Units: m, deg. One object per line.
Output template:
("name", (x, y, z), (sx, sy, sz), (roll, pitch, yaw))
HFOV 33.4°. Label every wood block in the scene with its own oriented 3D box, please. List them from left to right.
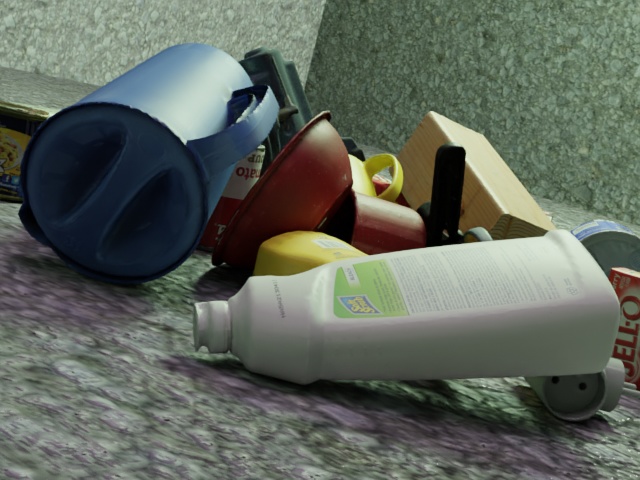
("wood block", (0.163, -0.041, 1.159), (0.090, 0.091, 0.206), (20, 27, -31))

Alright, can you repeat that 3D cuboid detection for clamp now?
("clamp", (0.116, 0.016, 0.974), (0.036, 0.164, 0.210), (-9, -11, -6))

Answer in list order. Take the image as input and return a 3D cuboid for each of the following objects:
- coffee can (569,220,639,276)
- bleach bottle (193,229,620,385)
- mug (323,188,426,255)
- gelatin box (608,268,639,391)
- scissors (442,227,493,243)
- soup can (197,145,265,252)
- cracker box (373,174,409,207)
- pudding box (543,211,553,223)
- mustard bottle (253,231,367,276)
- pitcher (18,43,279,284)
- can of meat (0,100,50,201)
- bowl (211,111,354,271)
("coffee can", (0.301, 0.035, 1.127), (0.103, 0.103, 0.140), (15, 8, 8))
("bleach bottle", (0.048, 0.043, 0.654), (0.250, 0.068, 0.102), (-2, 30, -12))
("mug", (0.036, 0.002, 0.971), (0.081, 0.093, 0.117), (15, -7, -27))
("gelatin box", (0.253, 0.074, 0.832), (0.073, 0.089, 0.030), (20, 12, 35))
("scissors", (0.135, 0.001, 1.026), (0.016, 0.096, 0.202), (-17, 37, -9))
("soup can", (-0.094, -0.045, 0.990), (0.068, 0.102, 0.068), (14, 8, -2))
("cracker box", (0.075, -0.044, 1.348), (0.163, 0.072, 0.214), (14, 7, -35))
("pudding box", (0.236, 0.013, 1.210), (0.039, 0.090, 0.113), (15, 9, 14))
("mustard bottle", (0.041, 0.044, 0.774), (0.096, 0.058, 0.192), (7, 11, -40))
("pitcher", (-0.114, -0.077, 0.823), (0.149, 0.145, 0.242), (21, 26, 0))
("can of meat", (-0.306, -0.086, 0.971), (0.102, 0.084, 0.057), (12, 8, -15))
("bowl", (-0.020, -0.028, 0.892), (0.055, 0.162, 0.162), (37, 11, 5))
